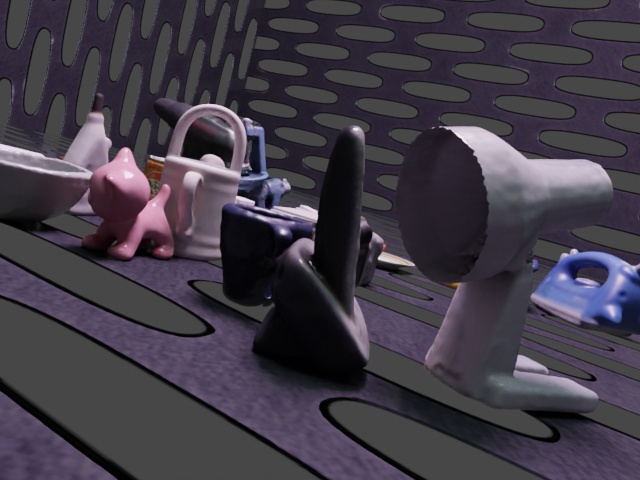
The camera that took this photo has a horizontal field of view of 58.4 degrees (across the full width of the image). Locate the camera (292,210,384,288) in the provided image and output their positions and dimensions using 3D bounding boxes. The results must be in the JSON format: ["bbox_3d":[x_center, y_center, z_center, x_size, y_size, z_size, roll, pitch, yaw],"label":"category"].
[{"bbox_3d":[0.008,0.003,0.823,0.136,0.101,0.144,18,7,24],"label":"camera"}]

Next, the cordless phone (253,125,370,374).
[{"bbox_3d":[0.016,0.003,0.474,0.094,0.185,0.147,15,7,-1],"label":"cordless phone"}]

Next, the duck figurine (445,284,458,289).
[{"bbox_3d":[0.254,0.043,1.094,0.078,0.086,0.104,11,8,-30],"label":"duck figurine"}]

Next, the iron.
[{"bbox_3d":[0.485,0.081,1.044,0.119,0.141,0.257,12,7,-19],"label":"iron"}]

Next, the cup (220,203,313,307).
[{"bbox_3d":[-0.057,0.021,0.557,0.092,0.095,0.117,12,7,-21],"label":"cup"}]

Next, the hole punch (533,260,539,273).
[{"bbox_3d":[0.340,0.069,1.044,0.101,0.091,0.109,17,7,16],"label":"hole punch"}]

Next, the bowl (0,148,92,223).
[{"bbox_3d":[-0.360,-0.063,0.679,0.167,0.075,0.167,15,7,-1],"label":"bowl"}]

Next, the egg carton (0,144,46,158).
[{"bbox_3d":[-0.445,-0.096,0.786,0.150,0.069,0.107,13,7,-14],"label":"egg carton"}]

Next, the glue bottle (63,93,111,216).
[{"bbox_3d":[-0.328,-0.122,0.811,0.037,0.173,0.078,17,7,19],"label":"glue bottle"}]

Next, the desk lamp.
[{"bbox_3d":[0.154,0.024,0.480,0.204,0.213,0.117,11,7,-27],"label":"desk lamp"}]

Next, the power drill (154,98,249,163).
[{"bbox_3d":[-0.252,-0.156,1.112,0.229,0.208,0.076,17,7,22],"label":"power drill"}]

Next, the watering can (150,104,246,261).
[{"bbox_3d":[-0.157,-0.080,0.748,0.101,0.194,0.172,11,7,-27],"label":"watering can"}]

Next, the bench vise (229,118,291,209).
[{"bbox_3d":[-0.157,-0.165,1.341,0.121,0.220,0.208,18,7,27],"label":"bench vise"}]

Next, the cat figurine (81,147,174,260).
[{"bbox_3d":[-0.210,-0.041,0.638,0.067,0.118,0.128,17,7,22],"label":"cat figurine"}]
